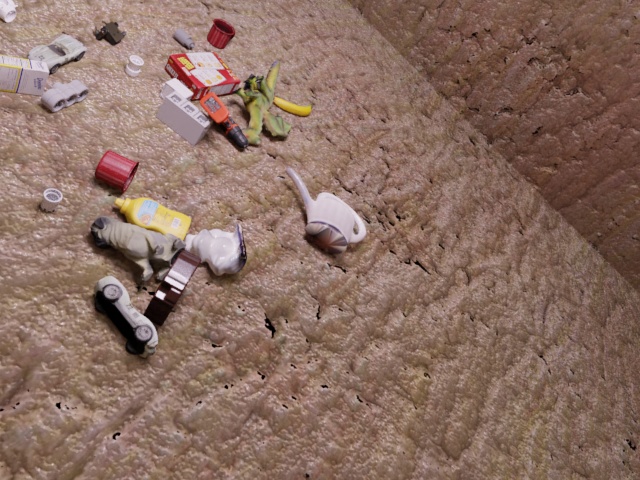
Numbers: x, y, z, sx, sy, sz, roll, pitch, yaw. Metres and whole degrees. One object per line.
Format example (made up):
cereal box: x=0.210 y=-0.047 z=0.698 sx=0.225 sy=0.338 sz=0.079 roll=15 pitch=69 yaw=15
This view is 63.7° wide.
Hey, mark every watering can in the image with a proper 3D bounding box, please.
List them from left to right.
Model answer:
watering can: x=0.005 y=-0.085 z=1.698 sx=0.346 sy=0.102 sz=0.230 roll=34 pitch=40 yaw=-12

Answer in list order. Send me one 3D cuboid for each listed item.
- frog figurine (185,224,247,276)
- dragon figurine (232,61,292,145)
frog figurine: x=-0.279 y=0.032 z=1.379 sx=0.159 sy=0.120 sz=0.140 roll=-11 pitch=65 yaw=-5
dragon figurine: x=-0.187 y=-0.483 z=1.887 sx=0.239 sy=0.121 sz=0.419 roll=59 pitch=43 yaw=-24
